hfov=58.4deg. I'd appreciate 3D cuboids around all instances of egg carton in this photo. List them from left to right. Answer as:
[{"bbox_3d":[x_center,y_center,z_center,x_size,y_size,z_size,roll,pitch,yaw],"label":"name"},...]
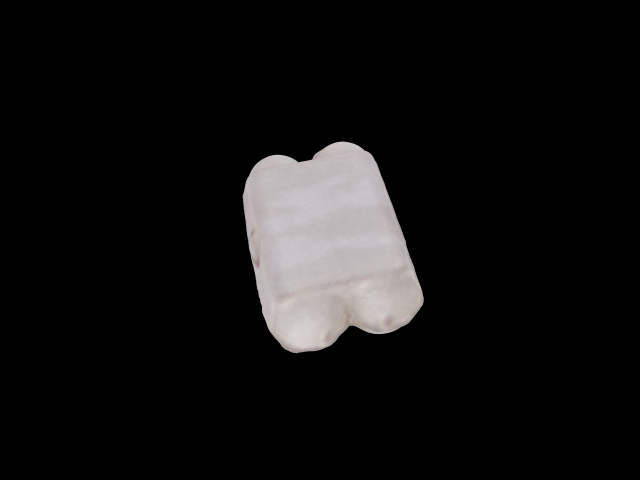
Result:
[{"bbox_3d":[0.004,0.001,0.400,0.107,0.069,0.150,-13,62,-7],"label":"egg carton"}]
